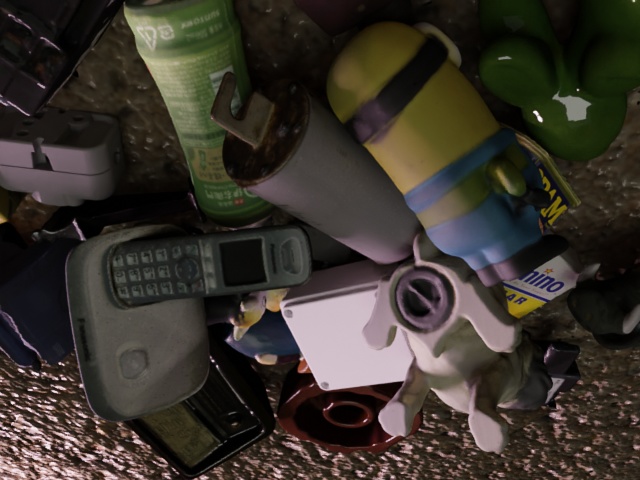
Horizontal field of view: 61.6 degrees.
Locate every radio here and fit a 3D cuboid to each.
[{"bbox_3d":[-0.148,0.166,0.610,0.131,0.073,0.229,-27,130,-4],"label":"radio"}]

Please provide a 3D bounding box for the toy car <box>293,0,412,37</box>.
[{"bbox_3d":[0.069,-0.196,0.305,0.202,0.053,0.089,-31,144,30],"label":"toy car"}]

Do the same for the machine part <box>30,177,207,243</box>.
[{"bbox_3d":[-0.169,-0.026,0.469,0.139,0.084,0.039,-8,108,0],"label":"machine part"}]

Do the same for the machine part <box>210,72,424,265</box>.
[{"bbox_3d":[0.014,-0.042,0.397,0.079,0.079,0.243,-29,146,26],"label":"machine part"}]

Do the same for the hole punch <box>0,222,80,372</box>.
[{"bbox_3d":[-0.259,0.046,0.512,0.092,0.116,0.142,-8,132,0],"label":"hole punch"}]

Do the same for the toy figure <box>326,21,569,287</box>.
[{"bbox_3d":[0.077,-0.054,0.334,0.082,0.089,0.180,-32,88,32],"label":"toy figure"}]

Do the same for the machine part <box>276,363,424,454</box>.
[{"bbox_3d":[0.036,0.203,0.670,0.179,0.056,0.179,3,133,3],"label":"machine part"}]

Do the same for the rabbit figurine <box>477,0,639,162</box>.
[{"bbox_3d":[0.177,-0.112,0.337,0.159,0.121,0.170,13,147,-3],"label":"rabbit figurine"}]

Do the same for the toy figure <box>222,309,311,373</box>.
[{"bbox_3d":[-0.027,0.109,0.584,0.154,0.064,0.058,22,169,-20],"label":"toy figure"}]

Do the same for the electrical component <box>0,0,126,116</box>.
[{"bbox_3d":[-0.162,-0.142,0.327,0.058,0.115,0.134,38,123,-24],"label":"electrical component"}]

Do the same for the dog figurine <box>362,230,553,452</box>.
[{"bbox_3d":[0.135,0.075,0.468,0.121,0.190,0.172,8,98,35],"label":"dog figurine"}]

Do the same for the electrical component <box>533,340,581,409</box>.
[{"bbox_3d":[0.246,0.140,0.603,0.075,0.048,0.119,3,132,1],"label":"electrical component"}]

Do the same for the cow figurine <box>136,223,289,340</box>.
[{"bbox_3d":[-0.112,0.050,0.509,0.167,0.098,0.068,14,132,-2],"label":"cow figurine"}]

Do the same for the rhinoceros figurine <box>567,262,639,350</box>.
[{"bbox_3d":[0.311,0.054,0.476,0.190,0.073,0.112,-8,134,-12],"label":"rhinoceros figurine"}]

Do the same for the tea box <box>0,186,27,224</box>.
[{"bbox_3d":[-0.330,-0.080,0.426,0.098,0.068,0.169,-19,130,19],"label":"tea box"}]

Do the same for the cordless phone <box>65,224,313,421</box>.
[{"bbox_3d":[-0.092,0.057,0.422,0.184,0.089,0.146,-6,97,3],"label":"cordless phone"}]

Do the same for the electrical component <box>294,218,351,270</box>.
[{"bbox_3d":[-0.001,-0.002,0.507,0.063,0.021,0.094,12,133,-6],"label":"electrical component"}]
